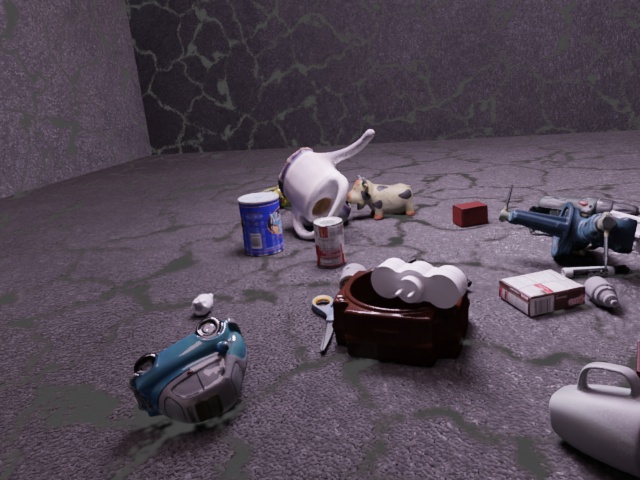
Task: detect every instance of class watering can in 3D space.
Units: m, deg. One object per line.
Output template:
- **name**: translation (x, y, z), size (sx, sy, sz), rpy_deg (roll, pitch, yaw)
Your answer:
- **watering can**: translation (0.006, -0.172, 1.358), size (0.104, 0.343, 0.228), rpy_deg (8, 28, -46)

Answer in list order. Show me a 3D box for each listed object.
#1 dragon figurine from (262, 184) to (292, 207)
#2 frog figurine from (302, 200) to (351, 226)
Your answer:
- **dragon figurine**: translation (-0.153, -0.153, 1.780), size (0.241, 0.122, 0.415), rpy_deg (-13, 6, 41)
- **frog figurine**: translation (0.004, -0.074, 1.479), size (0.158, 0.121, 0.140), rpy_deg (-39, 22, 13)
